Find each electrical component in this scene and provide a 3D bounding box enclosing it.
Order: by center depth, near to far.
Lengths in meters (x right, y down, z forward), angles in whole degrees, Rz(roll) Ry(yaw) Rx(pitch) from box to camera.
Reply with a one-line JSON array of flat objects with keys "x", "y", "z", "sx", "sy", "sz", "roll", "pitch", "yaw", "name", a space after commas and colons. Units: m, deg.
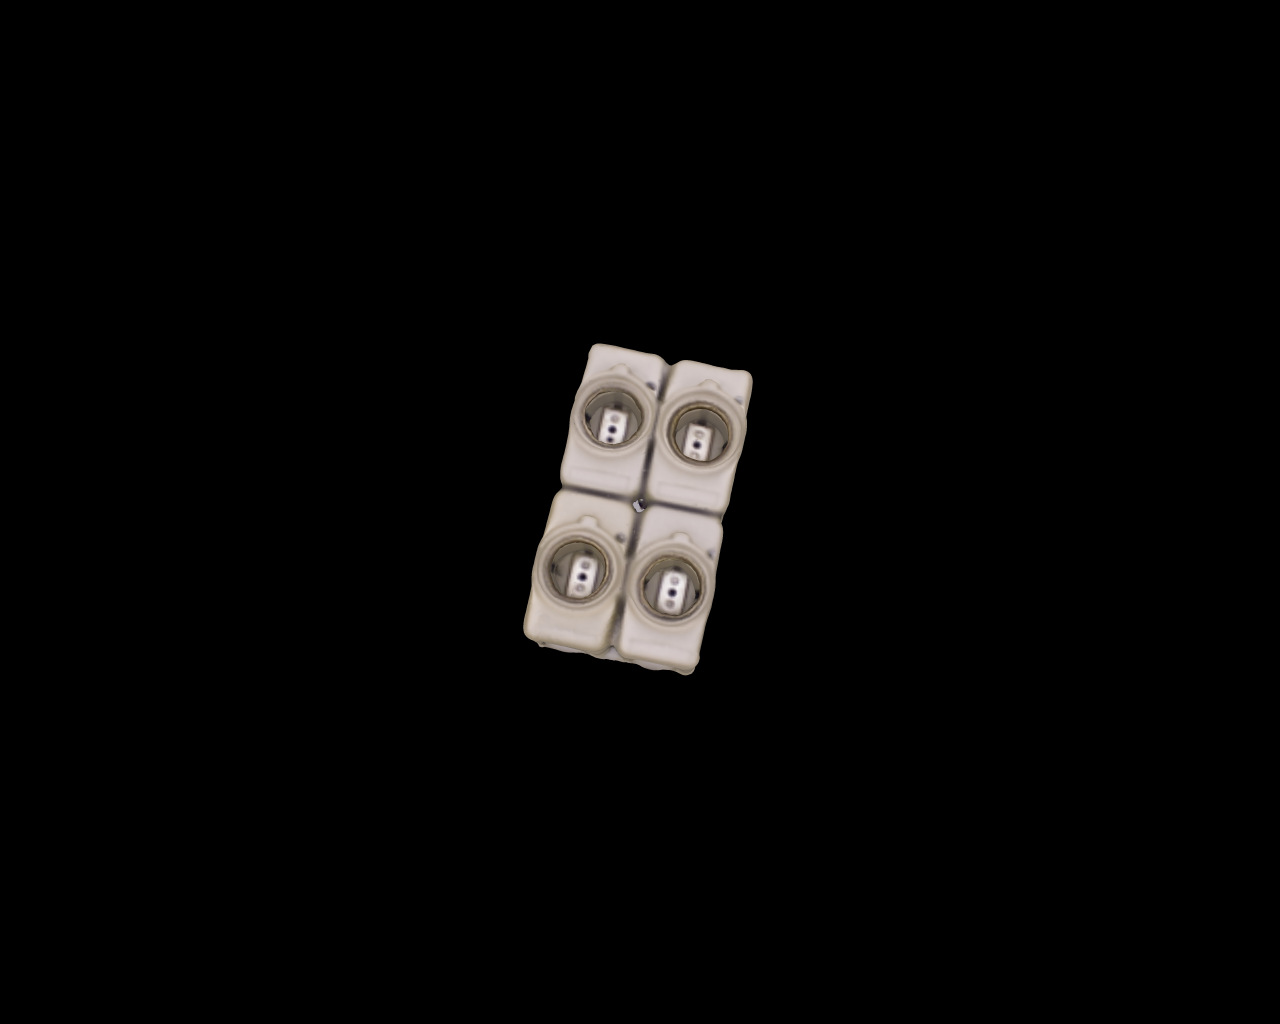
[{"x": 0.001, "y": -0.003, "z": 0.650, "sx": 0.105, "sy": 0.186, "sz": 0.060, "roll": 11, "pitch": -11, "yaw": 2, "name": "electrical component"}]
